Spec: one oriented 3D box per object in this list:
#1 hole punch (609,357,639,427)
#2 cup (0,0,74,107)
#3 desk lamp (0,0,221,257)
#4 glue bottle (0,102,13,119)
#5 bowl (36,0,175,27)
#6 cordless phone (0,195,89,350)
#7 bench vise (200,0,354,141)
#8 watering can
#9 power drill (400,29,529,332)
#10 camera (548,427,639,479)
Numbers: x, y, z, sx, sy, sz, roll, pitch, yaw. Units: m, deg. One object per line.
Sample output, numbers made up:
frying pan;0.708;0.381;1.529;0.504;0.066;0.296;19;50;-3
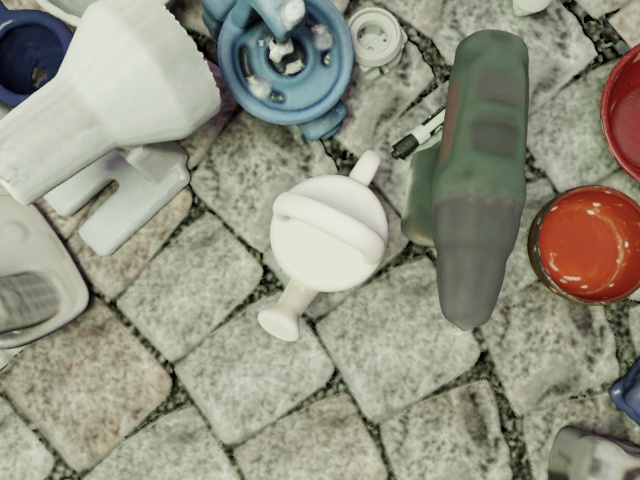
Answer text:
hole punch;0.348;0.153;0.530;0.108;0.091;0.101;41;88;3
cup;-0.270;-0.171;0.557;0.091;0.095;0.118;-37;86;-1
desk lamp;-0.178;-0.087;0.491;0.118;0.213;0.203;45;88;4
glue bottle;-0.337;-0.154;0.518;0.037;0.173;0.078;-24;86;0
bowl;-0.204;-0.277;0.573;0.167;0.075;0.167;0;86;1
cordless phone;-0.299;0.027;0.500;0.094;0.185;0.147;-36;86;-1
bench vise;-0.060;-0.185;0.493;0.207;0.219;0.121;33;88;3
watering can;0.007;0.003;0.493;0.101;0.194;0.173;7;86;2
power drill;0.121;-0.044;0.487;0.075;0.208;0.230;8;87;2
camera;0.286;0.260;0.519;0.143;0.101;0.137;18;87;2
